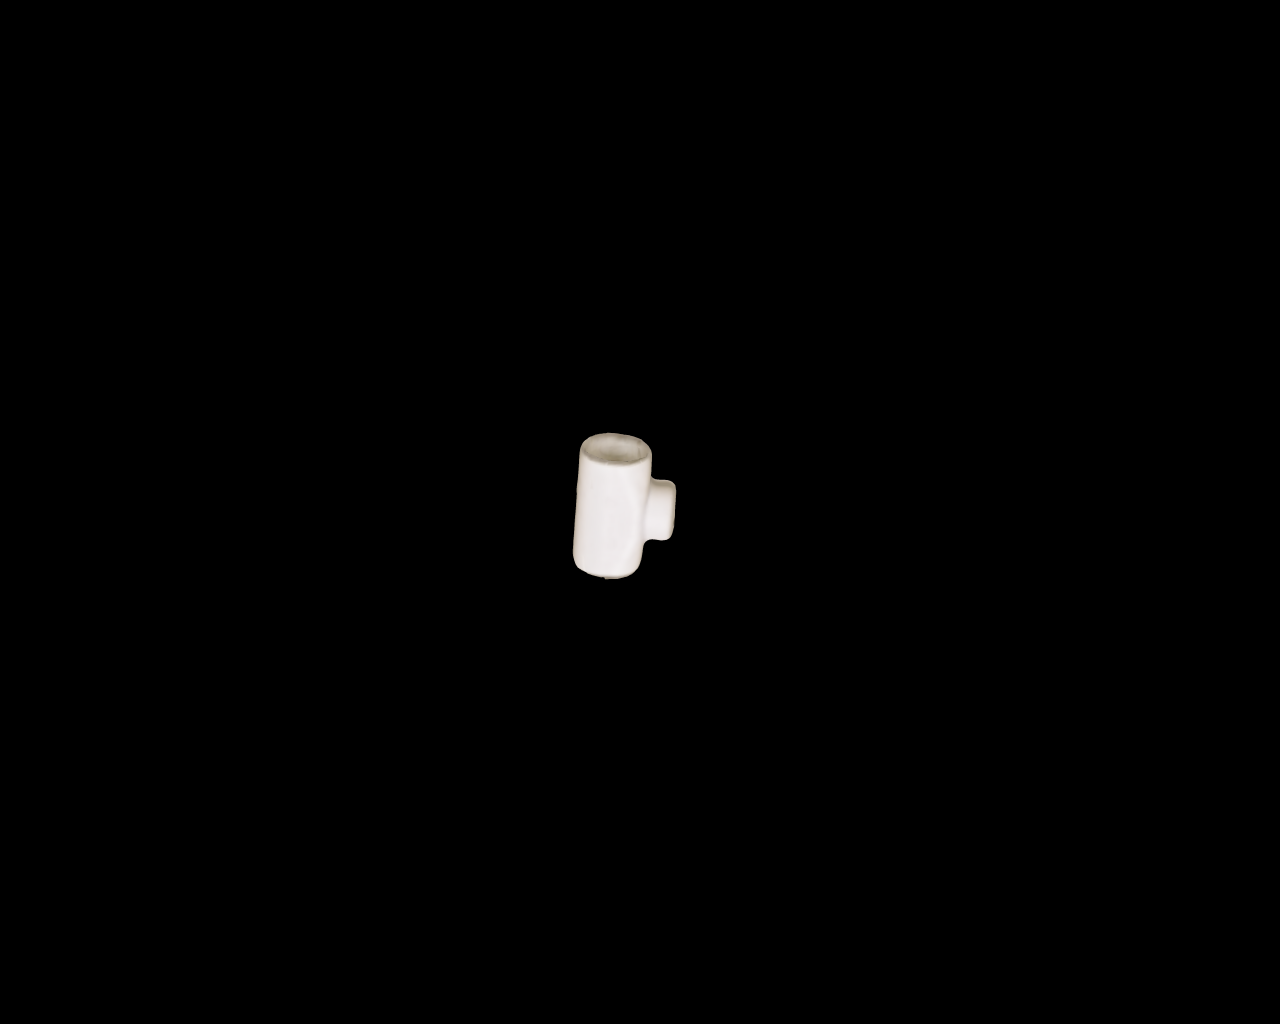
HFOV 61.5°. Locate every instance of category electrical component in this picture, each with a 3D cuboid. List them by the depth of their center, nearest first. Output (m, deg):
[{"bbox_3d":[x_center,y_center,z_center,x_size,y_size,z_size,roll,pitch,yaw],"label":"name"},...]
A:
[{"bbox_3d":[0.001,-0.003,0.650,0.079,0.077,0.044,4,28,-2],"label":"electrical component"}]
